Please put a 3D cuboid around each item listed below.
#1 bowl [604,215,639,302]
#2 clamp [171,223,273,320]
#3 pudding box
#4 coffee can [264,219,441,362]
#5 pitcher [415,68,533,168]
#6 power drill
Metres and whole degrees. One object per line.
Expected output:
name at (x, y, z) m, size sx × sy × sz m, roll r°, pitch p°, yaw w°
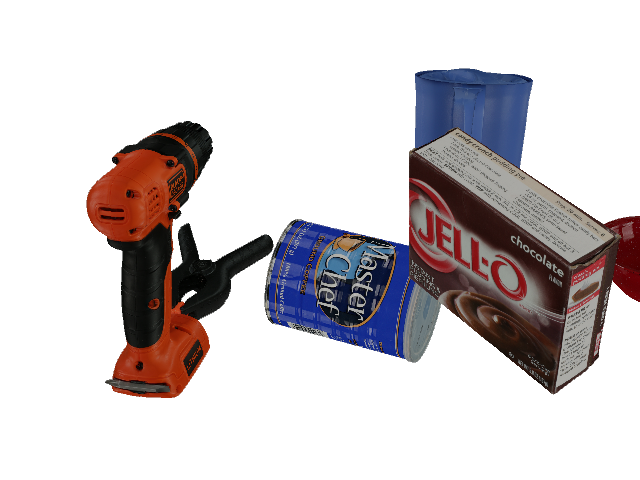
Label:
bowl at (0.375, 0.029, 1.159) m, size 0.162 × 0.055 × 0.162 m, roll 0°, pitch 26°, yaw 0°
clamp at (-0.125, 0.038, 1.241) m, size 0.120 × 0.039 × 0.171 m, roll -2°, pitch 39°, yaw 13°
pudding box at (0.092, 0.008, 0.536) m, size 0.039 × 0.090 × 0.114 m, roll -32°, pitch 50°, yaw -25°
coffee can at (0.033, 0.045, 0.979) m, size 0.140 × 0.103 × 0.102 m, roll 14°, pitch 4°, yaw 18°
pitcher at (0.167, -0.074, 1.233) m, size 0.149 × 0.243 × 0.145 m, roll -8°, pitch 18°, yaw -33°
power drill at (-0.122, 0.012, 0.824) m, size 0.057 × 0.188 × 0.184 m, roll 3°, pitch 22°, yaw 13°
